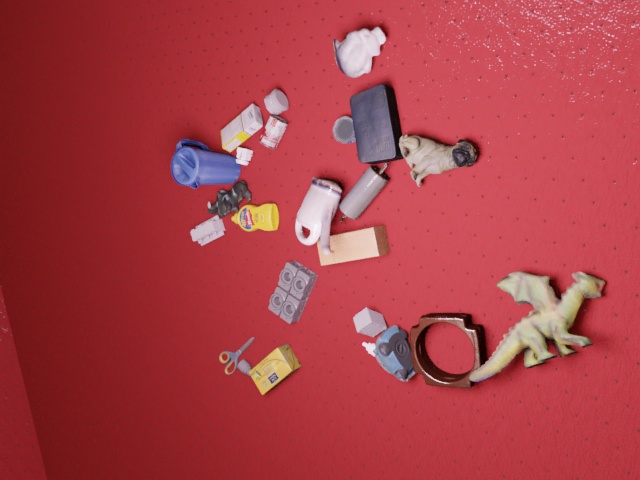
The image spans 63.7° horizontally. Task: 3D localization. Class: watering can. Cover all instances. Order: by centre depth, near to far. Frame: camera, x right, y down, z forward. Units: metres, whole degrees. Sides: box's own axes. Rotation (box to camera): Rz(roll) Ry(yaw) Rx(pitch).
[{"bbox_3d":[0.005,-0.081,1.606,0.223,0.103,0.351,-67,23,5],"label":"watering can"}]

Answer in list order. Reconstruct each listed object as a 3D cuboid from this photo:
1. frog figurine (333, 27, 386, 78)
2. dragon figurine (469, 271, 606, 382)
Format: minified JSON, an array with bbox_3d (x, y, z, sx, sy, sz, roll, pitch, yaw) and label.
[{"bbox_3d":[0.129,-0.578,1.583,0.159,0.125,0.135,-12,119,22],"label":"frog figurine"},{"bbox_3d":[0.546,0.203,1.349,0.407,0.121,0.246,-23,69,19],"label":"dragon figurine"}]
